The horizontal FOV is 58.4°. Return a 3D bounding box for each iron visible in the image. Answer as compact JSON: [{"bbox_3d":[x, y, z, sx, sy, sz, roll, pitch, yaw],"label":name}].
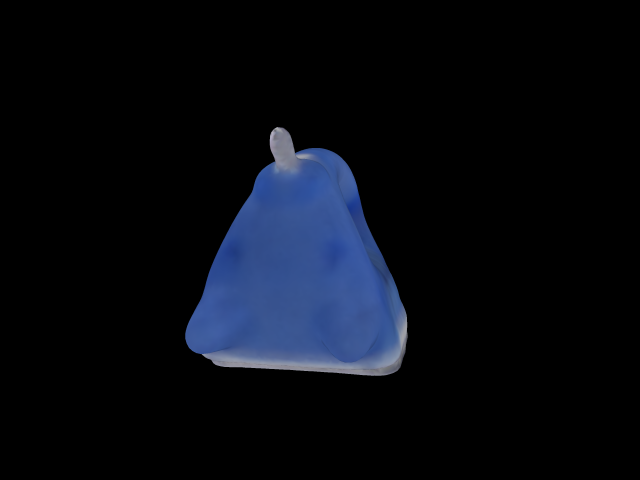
[{"bbox_3d":[0.004,0.001,0.400,0.118,0.141,0.259,1,7,12],"label":"iron"}]
